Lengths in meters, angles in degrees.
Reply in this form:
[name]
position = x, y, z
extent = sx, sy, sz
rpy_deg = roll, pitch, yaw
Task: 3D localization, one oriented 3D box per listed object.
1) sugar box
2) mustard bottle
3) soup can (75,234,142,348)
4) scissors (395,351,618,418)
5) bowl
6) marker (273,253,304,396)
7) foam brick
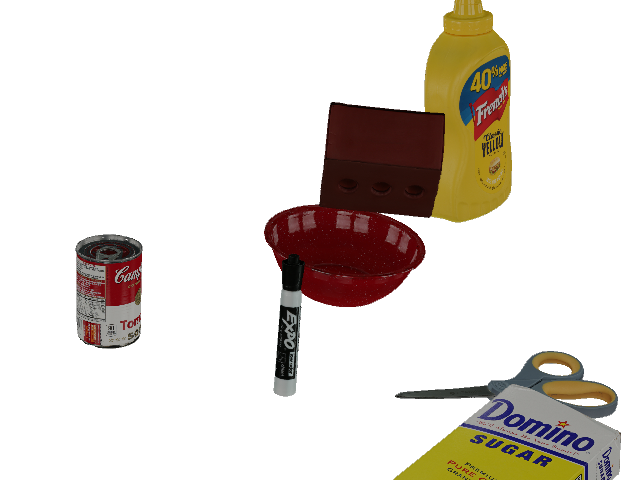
[sugar box]
position = 0.112, 0.167, 0.709
extent = 0.176, 0.048, 0.093
rpy_deg = -33, 39, -33
[mustard bottle]
position = 0.127, -0.118, 0.912
extent = 0.058, 0.192, 0.096
rpy_deg = 17, 32, 39
[soup can]
position = -0.221, 0.053, 1.115
extent = 0.068, 0.102, 0.068
rpy_deg = 4, 22, -2
[scissors]
position = 0.162, 0.123, 0.947
extent = 0.201, 0.016, 0.096
rpy_deg = 7, 27, -5
[bowl]
position = 0.021, 0.021, 1.068
extent = 0.162, 0.055, 0.162
rpy_deg = 6, 26, -3
[marker]
position = -0.026, 0.070, 0.878
extent = 0.020, 0.121, 0.020
rpy_deg = 4, 17, -1
[foam brick]
position = 0.041, -0.053, 0.710
extent = 0.078, 0.051, 0.053
rpy_deg = 5, -38, -1
